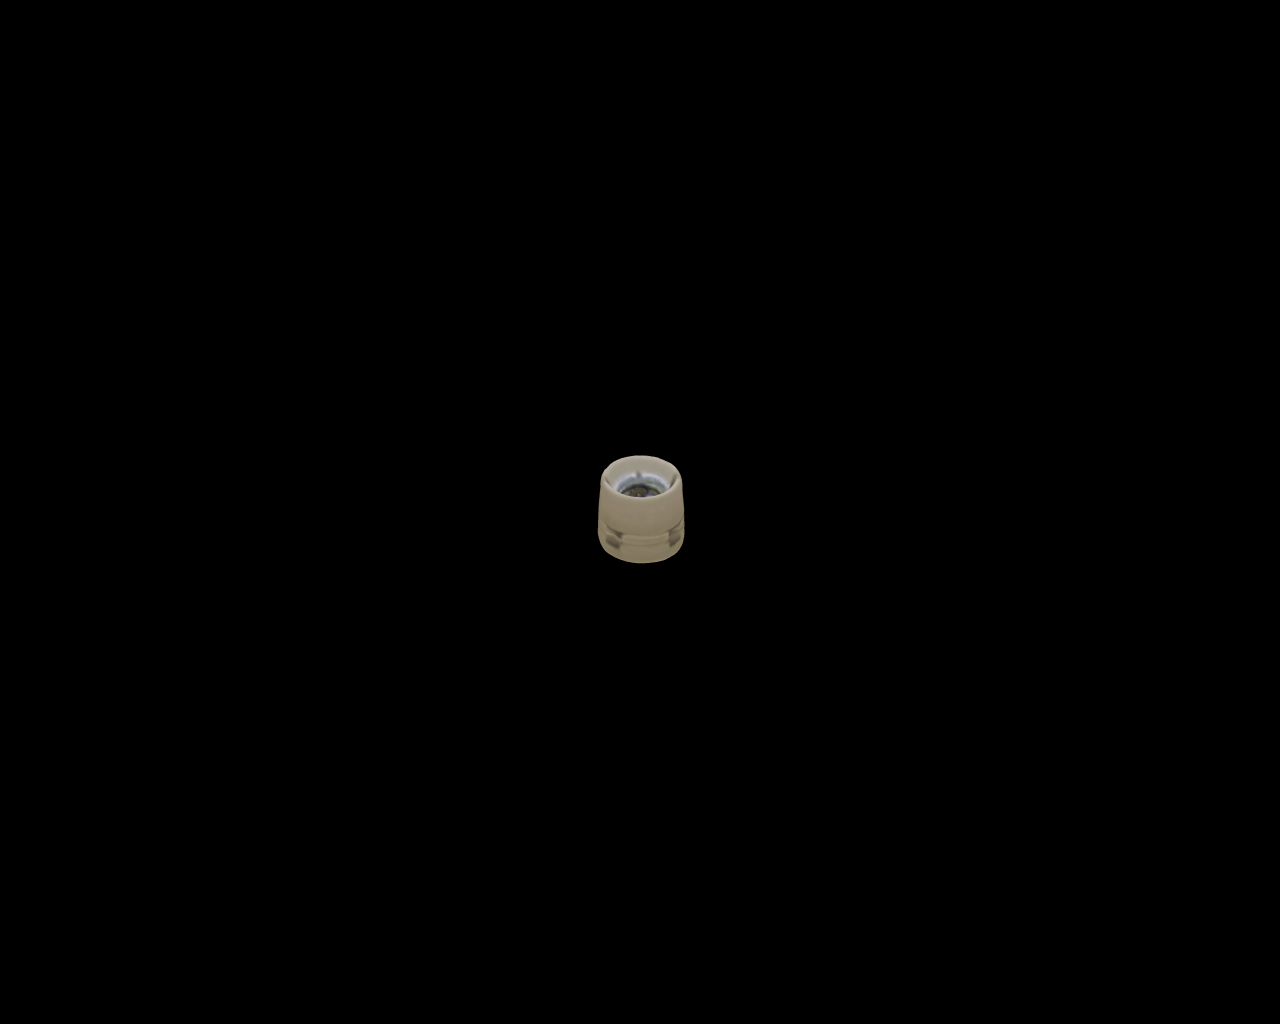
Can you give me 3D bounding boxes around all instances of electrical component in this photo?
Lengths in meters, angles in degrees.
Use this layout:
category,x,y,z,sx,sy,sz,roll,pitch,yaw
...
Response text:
category,x,y,z,sx,sy,sz,roll,pitch,yaw
electrical component,0.001,-0.003,0.650,0.055,0.047,0.055,0,35,0
